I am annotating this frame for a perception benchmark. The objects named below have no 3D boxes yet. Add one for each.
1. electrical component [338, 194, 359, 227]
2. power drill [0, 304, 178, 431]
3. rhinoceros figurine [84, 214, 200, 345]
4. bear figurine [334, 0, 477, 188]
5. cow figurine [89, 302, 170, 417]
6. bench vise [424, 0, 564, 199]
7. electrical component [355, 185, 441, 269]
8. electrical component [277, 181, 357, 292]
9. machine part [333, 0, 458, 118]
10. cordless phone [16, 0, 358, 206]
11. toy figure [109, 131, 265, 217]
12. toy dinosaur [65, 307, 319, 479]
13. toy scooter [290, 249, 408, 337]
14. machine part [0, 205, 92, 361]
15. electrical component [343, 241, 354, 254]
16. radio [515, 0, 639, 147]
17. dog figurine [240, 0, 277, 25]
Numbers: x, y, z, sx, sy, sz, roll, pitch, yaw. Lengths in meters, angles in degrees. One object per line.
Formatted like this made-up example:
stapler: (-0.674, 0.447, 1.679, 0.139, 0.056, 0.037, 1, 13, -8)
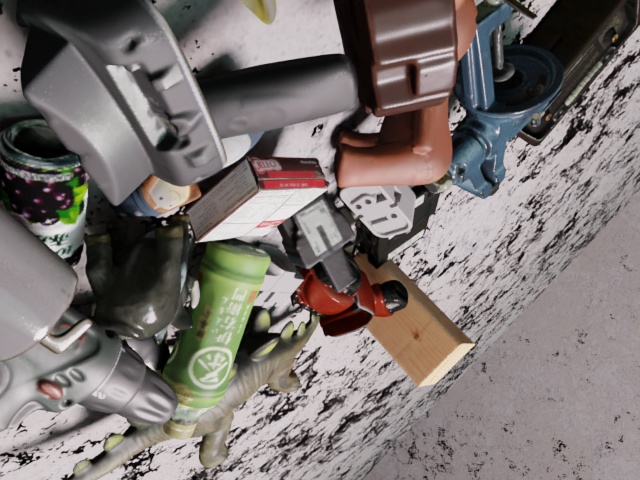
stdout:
electrical component: (0.011, -0.023, 0.671, 0.102, 0.045, 0.078, -36, 180, -7)
power drill: (-0.233, 0.137, 0.391, 0.207, 0.086, 0.231, -51, 123, -27)
rhinoceros figurine: (-0.140, 0.035, 0.459, 0.073, 0.112, 0.190, -10, -178, -9)
bear figurine: (0.080, -0.154, 0.521, 0.132, 0.120, 0.195, 1, 114, 4)
cow figurine: (-0.204, 0.109, 0.544, 0.098, 0.068, 0.167, -38, 156, -21)
bench vise: (0.185, -0.167, 0.609, 0.224, 0.129, 0.240, -34, 141, -7)
electrical component: (0.108, -0.037, 0.758, 0.115, 0.058, 0.134, -34, 151, -21)
electrical component: (-0.001, -0.002, 0.606, 0.075, 0.048, 0.119, -36, 111, -17)
machine part: (0.039, -0.167, 0.359, 0.056, 0.179, 0.179, -15, 150, 1)
cordless phone: (-0.067, -0.103, 0.333, 0.184, 0.089, 0.146, -13, 149, 0)
toy figure: (-0.108, -0.069, 0.437, 0.154, 0.058, 0.064, -42, 114, 2)
toy dinosaur: (-0.153, 0.202, 0.713, 0.471, 0.105, 0.198, -37, 146, -31)
toy scooter: (0.023, 0.083, 0.743, 0.135, 0.075, 0.183, -34, 137, 31)
machine part: (-0.222, -0.006, 0.294, 0.079, 0.079, 0.243, -39, 132, -8)
electrical component: (0.020, 0.022, 0.763, 0.063, 0.021, 0.094, -24, 146, -33)
radio: (0.335, -0.244, 0.744, 0.229, 0.073, 0.131, -52, 151, 18)
dog figurine: (-0.035, -0.225, 0.261, 0.191, 0.109, 0.219, -35, 156, -21)
